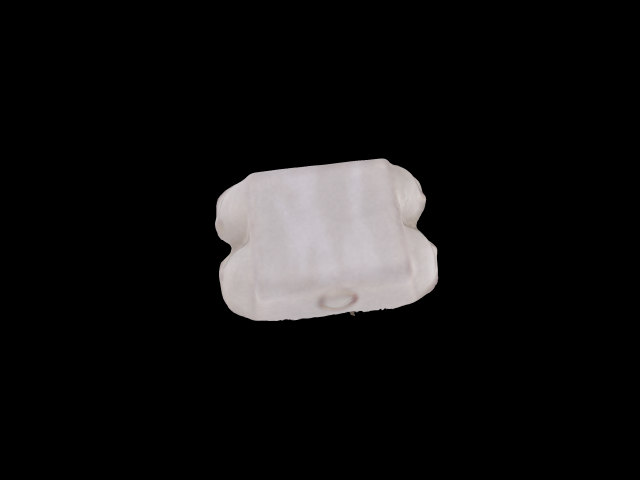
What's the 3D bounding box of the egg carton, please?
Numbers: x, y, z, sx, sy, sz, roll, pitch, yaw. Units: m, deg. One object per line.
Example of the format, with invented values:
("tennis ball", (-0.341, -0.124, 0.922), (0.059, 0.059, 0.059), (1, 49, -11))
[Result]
("egg carton", (0.004, 0.001, 0.400), (0.150, 0.069, 0.107), (-8, 66, -3))
